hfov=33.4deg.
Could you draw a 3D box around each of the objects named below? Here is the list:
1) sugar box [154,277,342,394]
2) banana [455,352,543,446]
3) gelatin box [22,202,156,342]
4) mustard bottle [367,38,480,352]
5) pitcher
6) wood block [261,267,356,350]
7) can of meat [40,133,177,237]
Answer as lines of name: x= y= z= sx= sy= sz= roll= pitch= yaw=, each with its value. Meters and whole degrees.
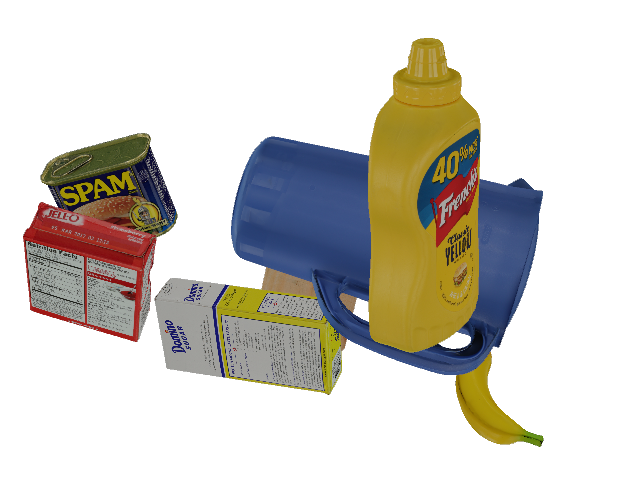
sugar box: x=-0.069 y=0.092 z=1.046 sx=0.176 sy=0.093 sz=0.048 roll=9 pitch=36 yaw=17
banana: x=0.190 y=0.181 z=1.233 sx=0.069 sy=0.037 sz=0.198 roll=10 pitch=24 yaw=-15
gelatin box: x=-0.142 y=0.020 z=0.659 sx=0.073 sy=0.030 sz=0.089 roll=16 pitch=-37 yaw=0
mustard bottle: x=0.066 y=-0.032 z=0.671 sx=0.058 sy=0.192 sz=0.096 roll=17 pitch=33 yaw=33
pitcher: x=0.051 y=0.003 z=0.880 sx=0.243 sy=0.145 sz=0.149 roll=15 pitch=18 yaw=9
wood block: x=-0.006 y=0.031 z=1.236 sx=0.090 sy=0.206 sz=0.090 roll=20 pitch=20 yaw=20
can of meat: x=-0.190 y=-0.040 z=0.974 sx=0.102 sy=0.084 sz=0.057 roll=-14 pitch=30 yaw=9
